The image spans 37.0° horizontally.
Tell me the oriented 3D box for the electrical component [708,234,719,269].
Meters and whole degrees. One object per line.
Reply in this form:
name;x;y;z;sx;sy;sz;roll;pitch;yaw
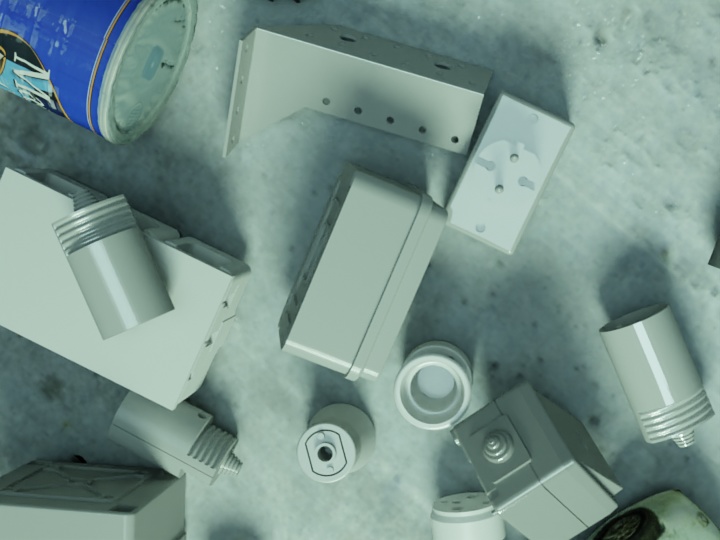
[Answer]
electrical component;0.264;0.019;0.608;0.138;0.052;0.073;20;97;5

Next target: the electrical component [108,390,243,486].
electrical component;-0.110;0.105;0.670;0.081;0.043;0.043;27;98;4

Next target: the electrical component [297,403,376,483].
electrical component;-0.016;0.105;0.644;0.044;0.065;0.044;0;89;7

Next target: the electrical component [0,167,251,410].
electrical component;-0.154;0.008;0.658;0.150;0.062;0.089;26;98;5

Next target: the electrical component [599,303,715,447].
electrical component;0.176;0.065;0.628;0.043;0.043;0.081;-23;92;9

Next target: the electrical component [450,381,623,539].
electrical component;0.100;0.108;0.610;0.061;0.096;0.061;-35;49;9

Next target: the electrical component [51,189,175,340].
electrical component;-0.139;-0.006;0.600;0.043;0.043;0.081;-23;92;9

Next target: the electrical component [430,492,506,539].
electrical component;0.067;0.167;0.651;0.045;0.045;0.055;-7;94;8

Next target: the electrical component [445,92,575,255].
electrical component;0.084;-0.055;0.613;0.047;0.076;0.083;26;98;5

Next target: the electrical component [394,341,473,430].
electrical component;0.045;0.067;0.640;0.045;0.055;0.045;1;95;7

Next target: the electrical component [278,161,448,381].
electrical component;0.000;0.000;0.625;0.057;0.078;0.113;22;98;-9

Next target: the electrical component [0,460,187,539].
electrical component;-0.171;0.155;0.650;0.109;0.109;0.056;3;93;7
